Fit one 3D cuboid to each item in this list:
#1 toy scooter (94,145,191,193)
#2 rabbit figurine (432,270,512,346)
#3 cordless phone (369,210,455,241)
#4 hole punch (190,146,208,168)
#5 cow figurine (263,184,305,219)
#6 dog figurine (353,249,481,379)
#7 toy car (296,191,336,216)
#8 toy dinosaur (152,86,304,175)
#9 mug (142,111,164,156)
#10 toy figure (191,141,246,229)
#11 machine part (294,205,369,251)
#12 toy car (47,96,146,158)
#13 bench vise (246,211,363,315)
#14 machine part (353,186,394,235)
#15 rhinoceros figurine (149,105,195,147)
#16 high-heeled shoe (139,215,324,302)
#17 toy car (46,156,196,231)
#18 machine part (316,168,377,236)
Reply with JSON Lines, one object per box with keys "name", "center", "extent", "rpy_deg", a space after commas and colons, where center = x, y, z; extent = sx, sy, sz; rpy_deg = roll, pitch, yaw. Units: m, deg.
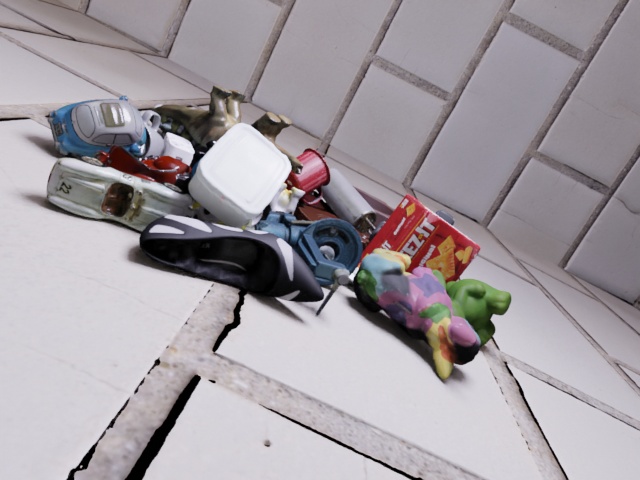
{"name": "toy scooter", "center": [-0.291, -0.110, 0.891], "extent": [0.135, 0.075, 0.184], "rpy_deg": [33, 19, 6]}
{"name": "rabbit figurine", "center": [0.258, 0.126, 1.015], "extent": [0.159, 0.121, 0.170], "rpy_deg": [43, 35, 24]}
{"name": "cordless phone", "center": [0.202, -0.010, 1.206], "extent": [0.147, 0.184, 0.088], "rpy_deg": [35, -6, 20]}
{"name": "hole punch", "center": [-0.173, -0.104, 0.991], "extent": [0.116, 0.142, 0.092], "rpy_deg": [24, 7, 29]}
{"name": "cow figurine", "center": [-0.085, -0.066, 1.108], "extent": [0.068, 0.098, 0.167], "rpy_deg": [23, -3, -7]}
{"name": "dog figurine", "center": [0.163, 0.121, 0.879], "extent": [0.191, 0.108, 0.219], "rpy_deg": [25, 18, -27]}
{"name": "toy car", "center": [-0.033, -0.083, 1.289], "extent": [0.089, 0.053, 0.202], "rpy_deg": [46, 16, 22]}
{"name": "toy dinosaur", "center": [-0.218, -0.228, 1.160], "extent": [0.472, 0.198, 0.105], "rpy_deg": [32, 15, 28]}
{"name": "mug", "center": [-0.343, -0.196, 1.040], "extent": [0.081, 0.109, 0.107], "rpy_deg": [23, 3, 1]}
{"name": "toy figure", "center": [-0.167, -0.077, 0.883], "extent": [0.089, 0.082, 0.180], "rpy_deg": [12, 49, -28]}
{"name": "machine part", "center": [0.021, -0.015, 1.162], "extent": [0.179, 0.056, 0.179], "rpy_deg": [25, 15, -7]}
{"name": "toy car", "center": [-0.361, -0.194, 0.903], "extent": [0.161, 0.103, 0.109], "rpy_deg": [-10, 82, -44]}
{"name": "bench vise", "center": [-0.017, 0.015, 0.892], "extent": [0.223, 0.128, 0.241], "rpy_deg": [20, 13, -21]}
{"name": "machine part", "center": [0.116, -0.071, 1.454], "extent": [0.201, 0.087, 0.201], "rpy_deg": [26, 14, -9]}
{"name": "rhinoceros figurine", "center": [-0.344, -0.267, 1.331], "extent": [0.190, 0.073, 0.112], "rpy_deg": [35, 27, 17]}
{"name": "high-heeled shoe", "center": [-0.116, 0.033, 0.728], "extent": [0.249, 0.086, 0.145], "rpy_deg": [25, 16, 9]}
{"name": "toy car", "center": [-0.273, -0.057, 0.755], "extent": [0.201, 0.073, 0.056], "rpy_deg": [18, 15, -32]}
{"name": "machine part", "center": [0.061, -0.094, 1.306], "extent": [0.079, 0.079, 0.243], "rpy_deg": [9, 35, -51]}
